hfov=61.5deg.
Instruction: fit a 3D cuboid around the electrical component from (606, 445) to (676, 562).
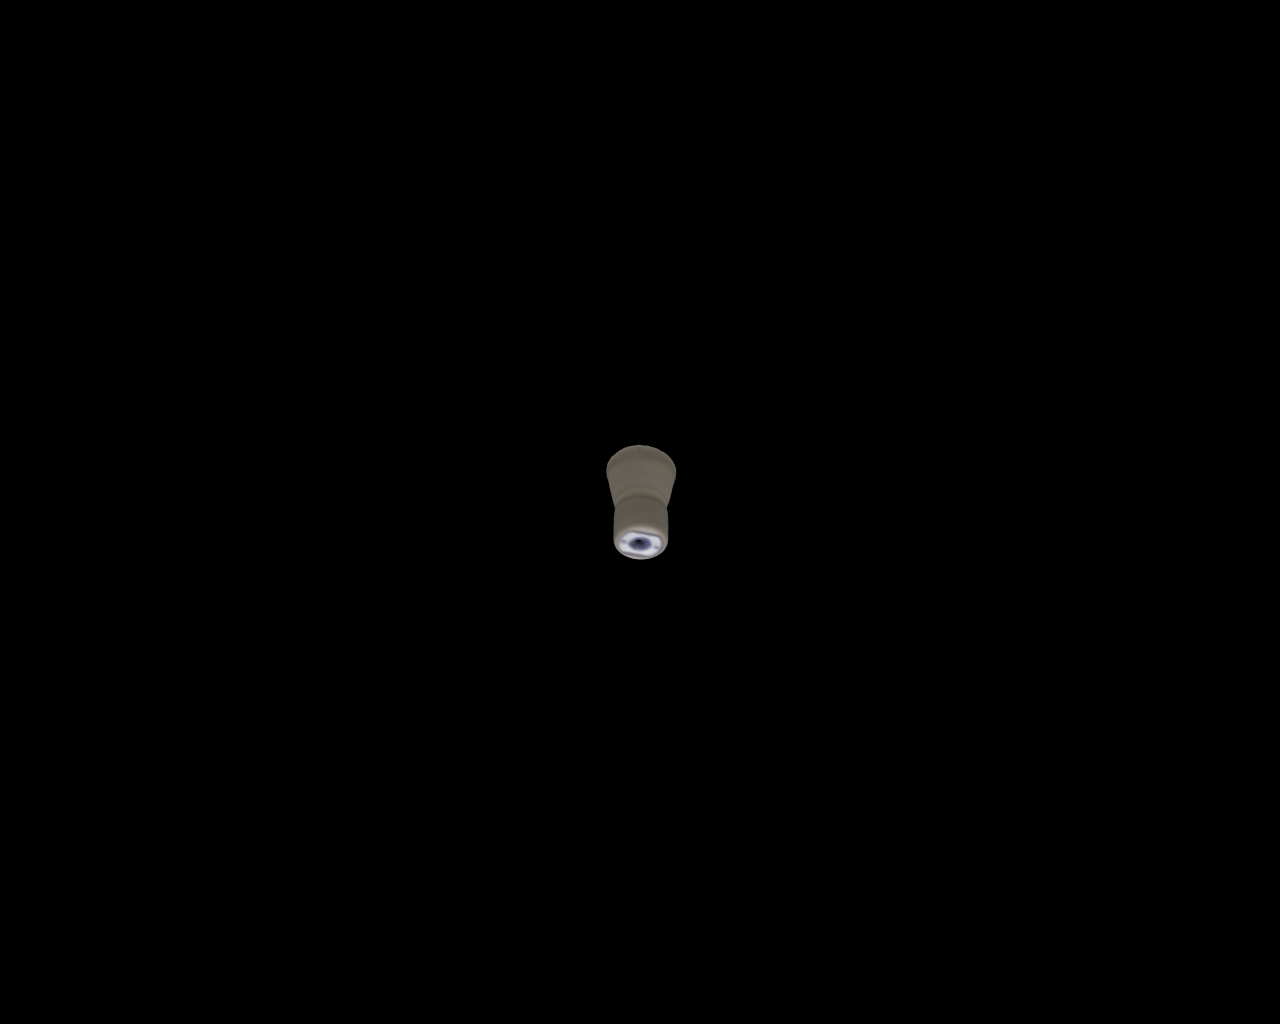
[{"bbox_3d":[0.001,-0.003,0.650,0.044,0.065,0.044,0,-42,0],"label":"electrical component"}]
